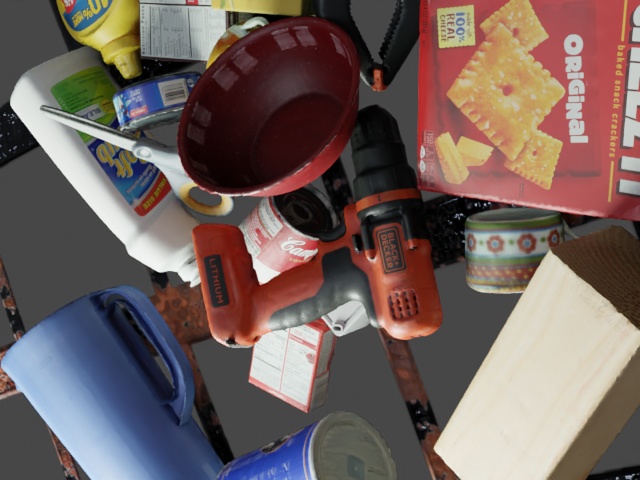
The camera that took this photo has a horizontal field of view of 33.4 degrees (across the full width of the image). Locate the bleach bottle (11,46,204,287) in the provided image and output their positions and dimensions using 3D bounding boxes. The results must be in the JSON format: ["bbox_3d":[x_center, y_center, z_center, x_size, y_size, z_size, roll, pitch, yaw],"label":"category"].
[{"bbox_3d":[-0.183,-0.065,1.021,0.251,0.102,0.068,51,140,7],"label":"bleach bottle"}]

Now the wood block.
[{"bbox_3d":[0.177,0.101,0.774,0.090,0.090,0.206,46,132,29],"label":"wood block"}]

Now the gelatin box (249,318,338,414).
[{"bbox_3d":[-0.024,0.103,0.981,0.073,0.030,0.089,23,115,31],"label":"gelatin box"}]

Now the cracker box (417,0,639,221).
[{"bbox_3d":[0.174,-0.104,0.753,0.214,0.071,0.164,11,109,33],"label":"cracker box"}]

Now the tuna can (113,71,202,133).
[{"bbox_3d":[-0.144,-0.126,0.972,0.086,0.085,0.034,-15,91,38],"label":"tuna can"}]

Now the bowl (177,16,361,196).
[{"bbox_3d":[-0.029,-0.092,0.821,0.162,0.055,0.162,-16,55,24],"label":"bowl"}]

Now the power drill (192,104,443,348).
[{"bbox_3d":[-0.006,0.001,0.844,0.188,0.057,0.184,-15,78,21],"label":"power drill"}]

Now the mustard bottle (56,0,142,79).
[{"bbox_3d":[-0.212,-0.242,1.008,0.096,0.058,0.191,-25,87,35],"label":"mustard bottle"}]

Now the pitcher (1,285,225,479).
[{"bbox_3d":[-0.192,0.173,1.067,0.243,0.144,0.149,51,158,9],"label":"pitcher"}]

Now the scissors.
[{"bbox_3d":[-0.153,-0.068,0.967,0.201,0.016,0.096,10,136,-7],"label":"scissors"}]

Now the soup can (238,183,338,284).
[{"bbox_3d":[-0.040,0.002,0.941,0.068,0.068,0.102,52,126,13],"label":"soup can"}]

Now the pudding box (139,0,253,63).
[{"bbox_3d":[-0.113,-0.205,0.958,0.114,0.039,0.090,11,109,36],"label":"pudding box"}]

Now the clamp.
[{"bbox_3d":[0.049,-0.220,0.812,0.164,0.036,0.210,-11,115,2],"label":"clamp"}]

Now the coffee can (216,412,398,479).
[{"bbox_3d":[-0.015,0.225,0.960,0.141,0.102,0.103,-32,83,38],"label":"coffee can"}]
